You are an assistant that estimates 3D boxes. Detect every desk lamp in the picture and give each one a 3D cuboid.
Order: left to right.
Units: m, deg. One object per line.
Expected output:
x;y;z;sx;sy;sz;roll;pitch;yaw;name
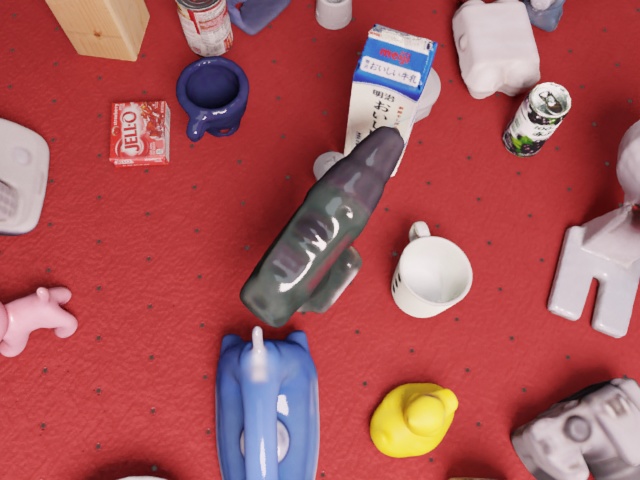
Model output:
0.366;-0.015;0.641;0.118;0.213;0.203;20;71;6;desk lamp

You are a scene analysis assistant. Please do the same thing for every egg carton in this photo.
0.245;-0.272;0.807;0.107;0.069;0.150;-6;71;-3;egg carton

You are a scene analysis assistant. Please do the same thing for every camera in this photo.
0.306;0.232;0.611;0.143;0.101;0.136;-25;73;-10;camera

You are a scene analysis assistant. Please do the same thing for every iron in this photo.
-0.056;0.215;0.588;0.118;0.141;0.258;-4;70;-2;iron

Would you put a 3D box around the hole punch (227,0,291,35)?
-0.106;-0.370;0.823;0.101;0.091;0.109;38;74;12;hole punch

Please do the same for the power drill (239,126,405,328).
0.006;0.002;0.630;0.075;0.208;0.230;35;73;11;power drill

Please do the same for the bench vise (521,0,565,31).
0.362;-0.406;0.777;0.121;0.220;0.207;14;71;4;bench vise

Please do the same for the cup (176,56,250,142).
-0.138;-0.165;0.747;0.091;0.095;0.118;17;71;5;cup

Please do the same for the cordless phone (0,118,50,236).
-0.401;-0.095;0.669;0.094;0.185;0.147;-2;70;-2;cordless phone

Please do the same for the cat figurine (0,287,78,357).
-0.356;0.087;0.641;0.128;0.118;0.067;-24;72;-9;cat figurine

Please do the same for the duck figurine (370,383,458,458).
0.106;0.196;0.628;0.104;0.086;0.077;-27;73;-10;duck figurine

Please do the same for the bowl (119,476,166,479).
-0.183;0.328;0.581;0.167;0.075;0.167;0;70;-1;bowl

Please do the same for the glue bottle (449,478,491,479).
0.178;0.257;0.561;0.078;0.173;0.037;5;70;1;glue bottle

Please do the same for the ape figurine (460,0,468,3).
0.215;-0.407;0.842;0.076;0.092;0.078;42;75;13;ape figurine
